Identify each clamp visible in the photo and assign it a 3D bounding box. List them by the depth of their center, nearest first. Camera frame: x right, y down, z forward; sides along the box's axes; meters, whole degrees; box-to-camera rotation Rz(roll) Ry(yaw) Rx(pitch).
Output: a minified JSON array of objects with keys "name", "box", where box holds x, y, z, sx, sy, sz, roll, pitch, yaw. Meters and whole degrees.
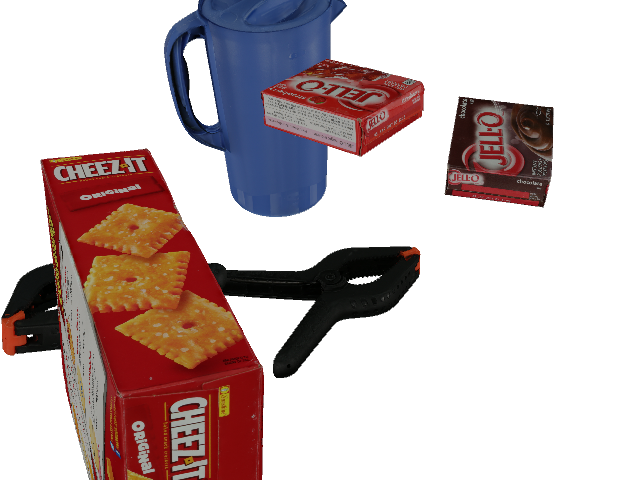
[{"name":"clamp","box":[-0.167,0.028,0.783,0.171,0.039,0.120,-21,38,-40]},{"name":"clamp","box":[0.010,0.056,1.030,0.209,0.036,0.165,-14,37,-16]}]

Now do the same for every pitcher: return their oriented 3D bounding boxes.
[{"name":"pitcher","box":[-0.061,-0.145,1.117,0.149,0.243,0.144,15,42,20]}]

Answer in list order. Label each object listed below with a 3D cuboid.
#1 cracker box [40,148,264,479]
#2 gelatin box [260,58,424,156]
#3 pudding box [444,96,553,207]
[{"name":"cracker box","box":[-0.092,0.071,0.563,0.072,0.164,0.214,-9,34,-18]},{"name":"gelatin box","box":[0.016,-0.095,0.739,0.089,0.030,0.073,21,39,35]},{"name":"pudding box","box":[0.163,-0.082,0.969,0.090,0.039,0.113,8,41,7]}]
